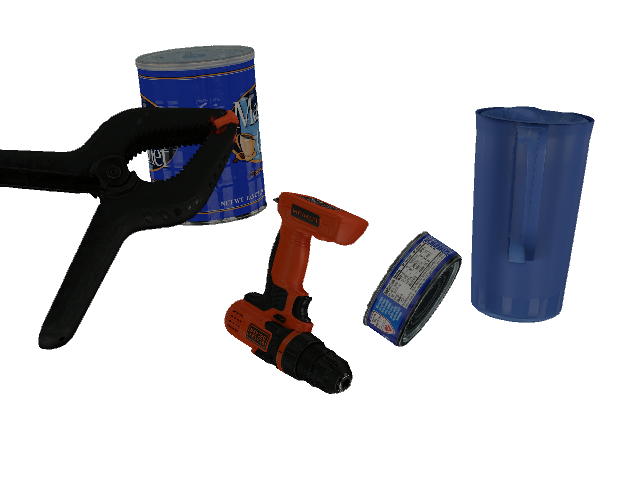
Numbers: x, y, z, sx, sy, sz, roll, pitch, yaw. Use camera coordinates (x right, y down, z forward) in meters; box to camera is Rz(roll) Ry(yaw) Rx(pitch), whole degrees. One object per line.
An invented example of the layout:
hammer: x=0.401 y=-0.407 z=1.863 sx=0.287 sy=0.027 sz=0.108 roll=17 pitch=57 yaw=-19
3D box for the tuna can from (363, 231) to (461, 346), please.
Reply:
tuna can: x=0.071 y=0.038 z=0.809 sx=0.034 sy=0.086 sz=0.086 roll=34 pitch=10 yaw=16

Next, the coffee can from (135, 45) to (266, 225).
coffee can: x=-0.103 y=-0.094 z=0.938 sx=0.103 sy=0.140 sz=0.103 roll=-4 pitch=17 yaw=1

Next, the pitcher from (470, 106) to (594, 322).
pitcher: x=0.235 y=-0.030 z=1.234 sx=0.149 sy=0.243 sz=0.145 roll=-6 pitch=17 yaw=-32

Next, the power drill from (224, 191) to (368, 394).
power drill: x=-0.015 y=0.053 z=1.154 sx=0.185 sy=0.188 sz=0.057 roll=26 pitch=11 yaw=38

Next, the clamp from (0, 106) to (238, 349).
clamp: x=-0.140 y=-0.027 z=0.724 sx=0.209 sy=0.165 sz=0.036 roll=-23 pitch=-22 yaw=-22
